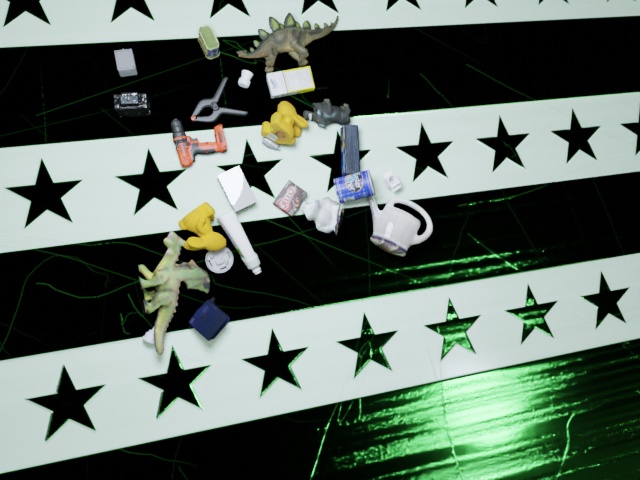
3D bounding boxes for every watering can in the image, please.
[{"bbox_3d":[0.266,-0.074,2.024,0.348,0.103,0.226,26,81,5],"label":"watering can"}]

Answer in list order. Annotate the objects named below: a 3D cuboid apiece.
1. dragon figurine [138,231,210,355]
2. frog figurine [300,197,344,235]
[{"bbox_3d":[-0.510,0.174,1.835,0.244,0.121,0.411,-14,89,-21],"label":"dragon figurine"},{"bbox_3d":[0.006,-0.099,1.968,0.160,0.125,0.134,14,120,12],"label":"frog figurine"}]
